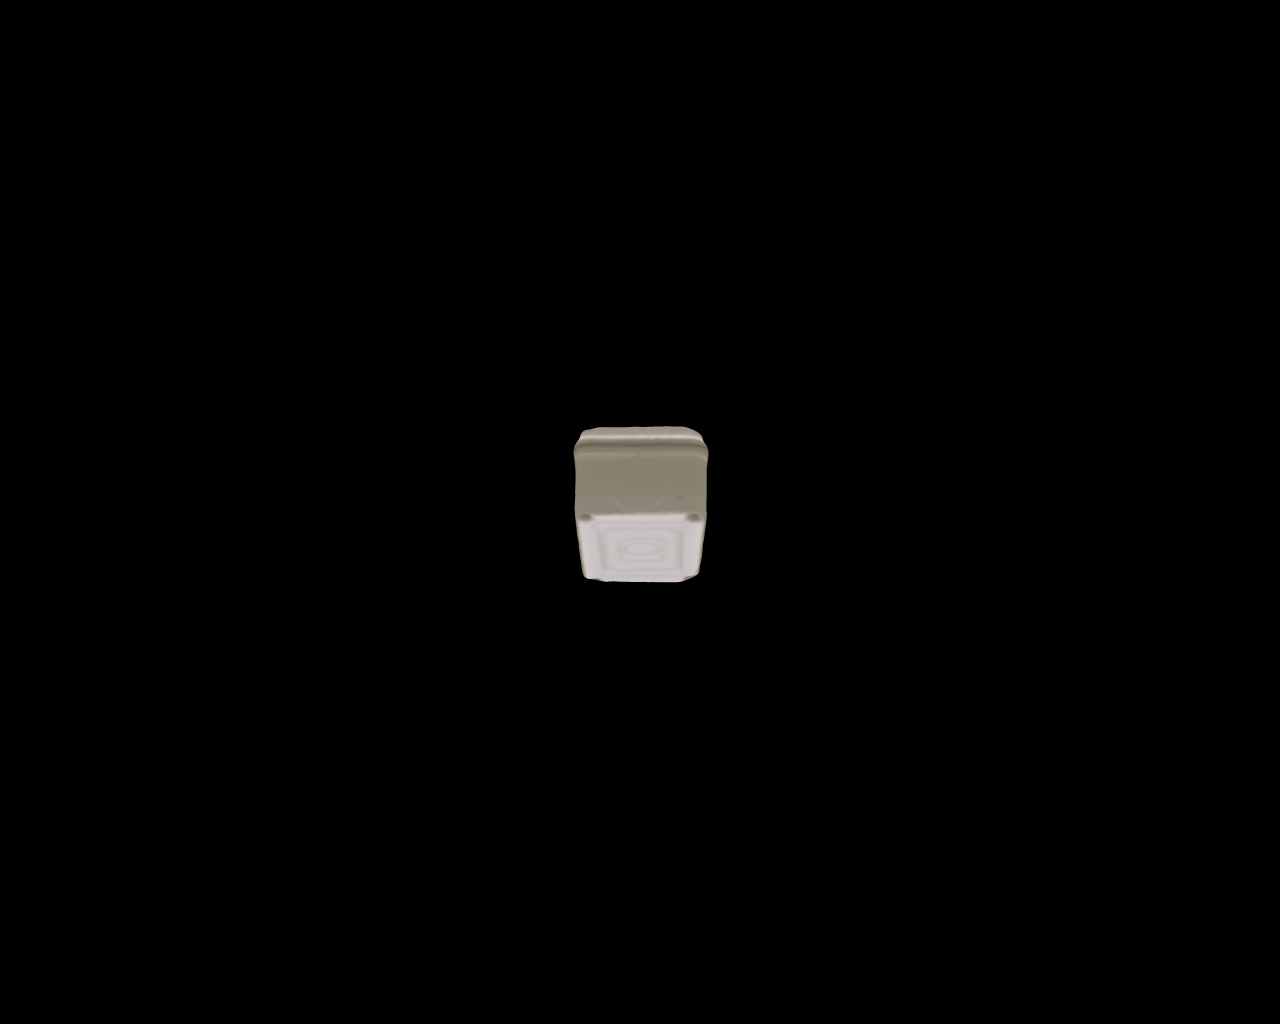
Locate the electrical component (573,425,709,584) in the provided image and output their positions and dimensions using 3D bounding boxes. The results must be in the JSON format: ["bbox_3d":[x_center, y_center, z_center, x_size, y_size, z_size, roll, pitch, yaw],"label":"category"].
[{"bbox_3d":[0.001,-0.003,0.650,0.078,0.057,0.113,0,-25,0],"label":"electrical component"}]
